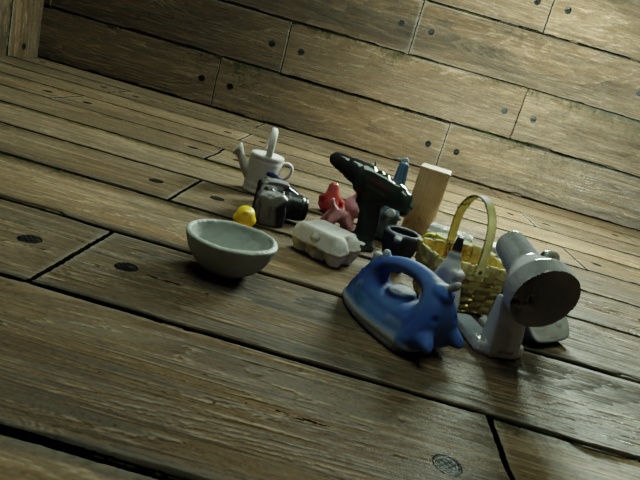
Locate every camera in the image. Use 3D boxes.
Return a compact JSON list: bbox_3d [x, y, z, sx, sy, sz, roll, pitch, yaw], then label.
[{"bbox_3d":[-0.095,-0.095,1.441,0.137,0.101,0.143,12,17,-15],"label":"camera"}]

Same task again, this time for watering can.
[{"bbox_3d":[-0.162,-0.231,1.654,0.173,0.194,0.100,6,19,-31],"label":"watering can"}]

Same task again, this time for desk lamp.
[{"bbox_3d":[0.338,0.102,1.009,0.118,0.213,0.203,12,17,-15],"label":"desk lamp"}]

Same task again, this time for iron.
[{"bbox_3d":[0.135,0.089,0.987,0.119,0.141,0.257,2,22,-40],"label":"iron"}]

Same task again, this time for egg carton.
[{"bbox_3d":[0.012,0.005,1.272,0.149,0.069,0.107,26,19,29],"label":"egg carton"}]

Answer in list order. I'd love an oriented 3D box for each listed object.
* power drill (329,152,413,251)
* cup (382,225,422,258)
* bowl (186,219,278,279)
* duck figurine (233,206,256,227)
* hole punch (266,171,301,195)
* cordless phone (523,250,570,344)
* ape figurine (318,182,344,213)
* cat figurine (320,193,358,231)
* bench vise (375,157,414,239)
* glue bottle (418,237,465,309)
[{"bbox_3d":[0.104,-0.089,1.417,0.229,0.208,0.076,21,17,15],"label":"power drill"},{"bbox_3d":[0.176,0.026,1.313,0.091,0.095,0.118,20,17,14],"label":"cup"},{"bbox_3d":[-0.164,0.024,1.035,0.167,0.075,0.167,15,17,-4],"label":"bowl"},{"bbox_3d":[-0.160,-0.028,1.185,0.077,0.086,0.104,13,17,-9],"label":"duck figurine"},{"bbox_3d":[-0.101,-0.134,1.578,0.101,0.091,0.108,6,19,-30],"label":"hole punch"},{"bbox_3d":[0.456,0.111,1.140,0.148,0.185,0.093,1,22,-40],"label":"cordless phone"},{"bbox_3d":[0.036,-0.124,1.674,0.077,0.092,0.076,18,17,7],"label":"ape figurine"},{"bbox_3d":[0.074,-0.082,1.527,0.128,0.118,0.067,6,19,-32],"label":"cat figurine"},{"bbox_3d":[0.214,-0.111,1.573,0.122,0.220,0.207,12,17,-13],"label":"bench vise"},{"bbox_3d":[0.236,0.075,1.071,0.037,0.173,0.077,0,23,-43],"label":"glue bottle"}]
